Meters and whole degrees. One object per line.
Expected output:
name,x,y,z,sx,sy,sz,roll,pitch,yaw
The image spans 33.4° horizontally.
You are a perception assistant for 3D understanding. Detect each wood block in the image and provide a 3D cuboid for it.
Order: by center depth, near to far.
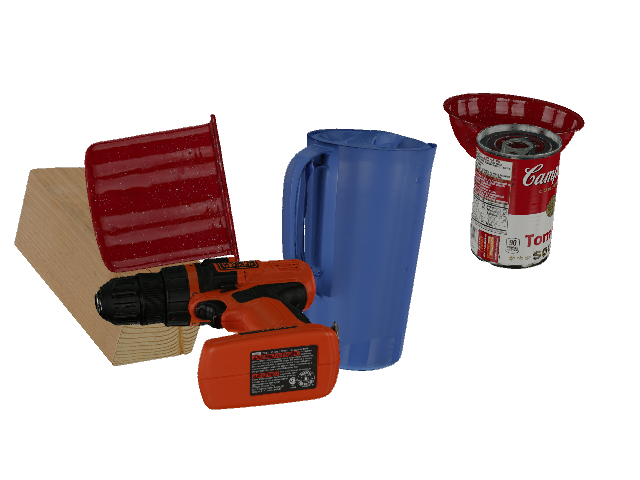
wood block,-0.201,0.018,1.020,0.090,0.091,0.206,-5,34,-43

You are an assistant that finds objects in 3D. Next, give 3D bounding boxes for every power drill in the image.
power drill,-0.075,0.064,0.829,0.184,0.057,0.188,-6,21,-16

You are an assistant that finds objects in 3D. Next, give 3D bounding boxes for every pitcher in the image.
pitcher,0.034,0.008,1.107,0.149,0.243,0.145,5,13,1

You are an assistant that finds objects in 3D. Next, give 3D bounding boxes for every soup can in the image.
soup can,0.159,-0.036,0.876,0.068,0.102,0.068,0,27,0

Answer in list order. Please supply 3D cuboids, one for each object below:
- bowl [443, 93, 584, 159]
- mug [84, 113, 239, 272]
bowl,0.219,-0.123,1.233,0.162,0.055,0.162,4,23,-2
mug,-0.099,-0.026,0.671,0.081,0.093,0.117,-10,1,-4
